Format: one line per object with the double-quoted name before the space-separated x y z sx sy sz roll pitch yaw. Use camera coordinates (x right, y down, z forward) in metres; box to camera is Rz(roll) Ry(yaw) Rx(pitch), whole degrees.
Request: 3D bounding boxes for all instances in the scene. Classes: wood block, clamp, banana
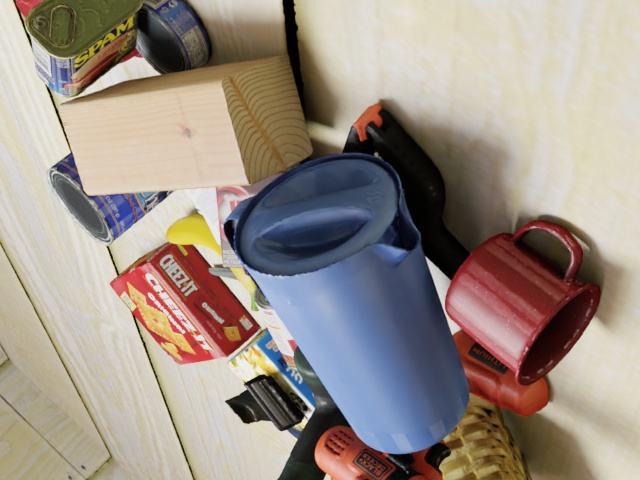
"wood block" -0.121 -0.097 0.936 0.207 0.090 0.091 -1 111 39
"clamp" 0.076 -0.014 0.875 0.165 0.036 0.210 11 134 30
"banana" -0.121 0.008 1.234 0.037 0.070 0.198 13 -164 -43

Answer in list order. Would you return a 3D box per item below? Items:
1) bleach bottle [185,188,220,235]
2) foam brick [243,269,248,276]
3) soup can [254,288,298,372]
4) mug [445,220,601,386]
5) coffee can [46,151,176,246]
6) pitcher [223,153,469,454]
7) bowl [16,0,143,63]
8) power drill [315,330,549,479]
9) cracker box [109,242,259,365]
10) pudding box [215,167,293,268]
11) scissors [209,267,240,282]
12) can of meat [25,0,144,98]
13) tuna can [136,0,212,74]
"bleach bottle" -0.060 -0.010 1.046 0.251 0.068 0.103 55 154 5
"foam brick" -0.045 0.017 1.126 0.078 0.051 0.053 28 149 39
"soup can" -0.024 0.088 1.181 0.069 0.068 0.102 21 144 47
"mug" 0.152 0.038 0.791 0.082 0.093 0.117 40 125 29
"coffee can" -0.205 -0.077 1.143 0.103 0.140 0.103 38 155 21
"pitcher" 0.029 0.058 0.860 0.149 0.145 0.242 -110 -5 -53
"bowl" -0.248 -0.222 1.056 0.162 0.055 0.162 39 168 10
"power drill" 0.114 0.175 0.930 0.185 0.187 0.057 30 150 39
"cracker box" -0.193 0.090 1.470 0.164 0.072 0.214 51 156 -9
"pudding box" -0.038 -0.021 0.961 0.114 0.039 0.090 1 103 25
"scissors" -0.075 0.058 1.287 0.096 0.016 0.202 51 157 -8
"can of meat" -0.206 -0.182 0.941 0.057 0.102 0.084 45 159 5
"tuna can" -0.141 -0.190 0.988 0.086 0.033 0.086 38 155 21
